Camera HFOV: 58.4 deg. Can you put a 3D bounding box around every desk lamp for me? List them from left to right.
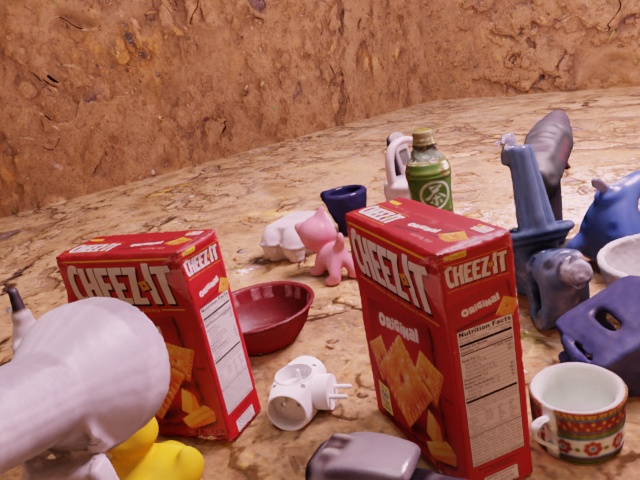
[{"bbox_3d":[-0.182,0.167,0.409,0.117,0.214,0.203,-9,17,9],"label":"desk lamp"}]

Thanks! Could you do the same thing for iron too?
[{"bbox_3d":[0.471,-0.043,0.781,0.258,0.141,0.118,-15,18,-12],"label":"iron"}]

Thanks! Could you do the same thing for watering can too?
[{"bbox_3d":[0.172,-0.092,1.040,0.172,0.194,0.101,4,23,40],"label":"watering can"}]

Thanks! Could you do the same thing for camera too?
[{"bbox_3d":[0.053,0.191,0.374,0.136,0.101,0.143,-2,20,28],"label":"camera"}]

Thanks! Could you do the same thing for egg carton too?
[{"bbox_3d":[-0.042,-0.010,1.126,0.107,0.069,0.151,0,21,33],"label":"egg carton"}]

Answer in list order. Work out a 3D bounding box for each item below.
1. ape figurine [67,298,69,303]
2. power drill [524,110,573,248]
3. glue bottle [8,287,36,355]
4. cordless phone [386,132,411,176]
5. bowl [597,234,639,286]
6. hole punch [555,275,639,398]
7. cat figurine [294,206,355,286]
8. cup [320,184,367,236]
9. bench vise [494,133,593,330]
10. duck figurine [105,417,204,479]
[{"bbox_3d":[-0.386,0.109,0.931,0.077,0.092,0.076,-9,17,7],"label":"ape figurine"},{"bbox_3d":[0.337,-0.071,0.842,0.075,0.208,0.230,-1,20,30],"label":"power drill"},{"bbox_3d":[-0.333,0.136,0.674,0.037,0.173,0.078,-15,18,-11],"label":"glue bottle"},{"bbox_3d":[0.195,-0.141,1.195,0.093,0.185,0.148,1,21,35],"label":"cordless phone"},{"bbox_3d":[0.405,0.049,0.646,0.167,0.075,0.167,-10,17,4],"label":"bowl"},{"bbox_3d":[0.287,0.093,0.553,0.101,0.091,0.108,-11,17,1],"label":"hole punch"},{"bbox_3d":[0.009,0.003,0.970,0.067,0.118,0.127,-19,19,-24],"label":"cat figurine"},{"bbox_3d":[0.048,-0.059,1.183,0.092,0.095,0.117,-26,22,-39],"label":"cup"},{"bbox_3d":[0.272,-0.018,0.696,0.122,0.220,0.206,-18,18,-19],"label":"bench vise"},{"bbox_3d":[-0.163,0.194,0.530,0.104,0.086,0.077,-6,18,18],"label":"duck figurine"}]
